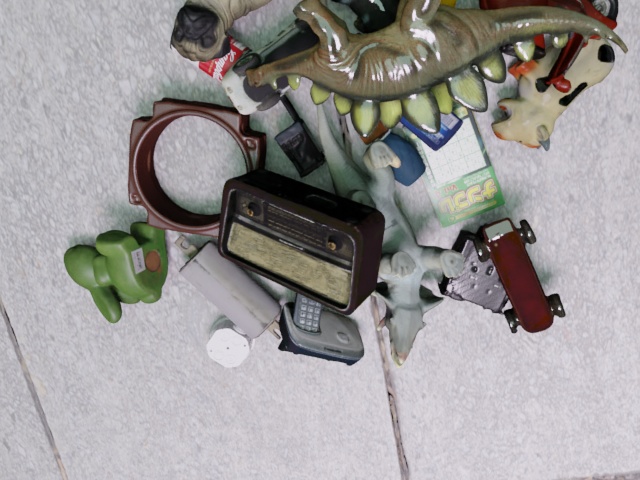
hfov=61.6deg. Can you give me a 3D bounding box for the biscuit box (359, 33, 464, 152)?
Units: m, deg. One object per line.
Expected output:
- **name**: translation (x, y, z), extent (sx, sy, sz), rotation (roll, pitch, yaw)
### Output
- **biscuit box**: translation (0.116, -0.216, 0.797), extent (0.202, 0.063, 0.059), rotation (40, 103, -3)

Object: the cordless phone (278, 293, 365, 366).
- **cordless phone**: translation (0.010, 0.107, 0.896), extent (0.146, 0.089, 0.184), rotation (18, 73, -27)

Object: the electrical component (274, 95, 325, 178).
- **electrical component**: translation (-0.040, -0.159, 0.824), extent (0.048, 0.075, 0.119), rotation (-33, 105, 10)

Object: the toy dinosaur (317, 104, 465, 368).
- **toy dinosaur**: translation (0.088, -0.018, 0.826), extent (0.131, 0.192, 0.404), rotation (-24, 85, -18)

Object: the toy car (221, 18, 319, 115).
- **toy car**: translation (-0.050, -0.259, 0.778), extent (0.202, 0.056, 0.073), rotation (-41, 121, -13)

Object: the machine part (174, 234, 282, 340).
- **machine part**: translation (-0.149, 0.083, 0.898), extent (0.243, 0.079, 0.079), rotation (43, 104, -10)

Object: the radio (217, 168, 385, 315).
- **radio**: translation (-0.029, -0.005, 0.736), extent (0.230, 0.073, 0.131), rotation (22, 121, 22)

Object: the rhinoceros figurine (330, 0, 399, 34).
- **rhinoceros figurine**: translation (0.036, -0.358, 0.734), extent (0.190, 0.112, 0.073), rotation (37, 107, -26)

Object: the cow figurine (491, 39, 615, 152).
- **cow figurine**: translation (0.337, -0.216, 0.785), extent (0.195, 0.085, 0.127), rotation (-38, 94, 12)

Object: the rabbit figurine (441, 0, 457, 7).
- **rabbit figurine**: translation (0.177, -0.382, 0.726), extent (0.162, 0.122, 0.173), rotation (35, 106, -2)

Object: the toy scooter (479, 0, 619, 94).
- **toy scooter**: translation (0.292, -0.268, 0.704), extent (0.184, 0.075, 0.135), rotation (10, 95, -1)

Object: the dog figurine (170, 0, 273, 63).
- **dog figurine**: translation (-0.109, -0.330, 0.744), extent (0.172, 0.121, 0.190), rotation (8, 99, -15)

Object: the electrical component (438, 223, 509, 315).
- **electrical component**: translation (0.269, 0.042, 0.874), extent (0.115, 0.058, 0.134), rotation (18, 107, -4)

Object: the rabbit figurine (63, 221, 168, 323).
- **rabbit figurine**: translation (-0.342, 0.048, 0.898), extent (0.170, 0.121, 0.158), rotation (-2, 114, 22)

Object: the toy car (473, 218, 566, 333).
- **toy car**: translation (0.302, 0.055, 0.818), extent (0.089, 0.053, 0.202), rotation (-24, 107, 19)

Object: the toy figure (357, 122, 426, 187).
- **toy figure**: translation (0.099, -0.151, 0.823), extent (0.058, 0.064, 0.154), rotation (-42, 96, 2)

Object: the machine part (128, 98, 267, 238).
- **machine part**: translation (-0.191, -0.112, 0.841), extent (0.201, 0.087, 0.201), rotation (9, 108, 0)

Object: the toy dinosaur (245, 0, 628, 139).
- **toy dinosaur**: translation (0.127, -0.239, 0.673), extent (0.472, 0.105, 0.198), rotation (-10, 116, 16)
